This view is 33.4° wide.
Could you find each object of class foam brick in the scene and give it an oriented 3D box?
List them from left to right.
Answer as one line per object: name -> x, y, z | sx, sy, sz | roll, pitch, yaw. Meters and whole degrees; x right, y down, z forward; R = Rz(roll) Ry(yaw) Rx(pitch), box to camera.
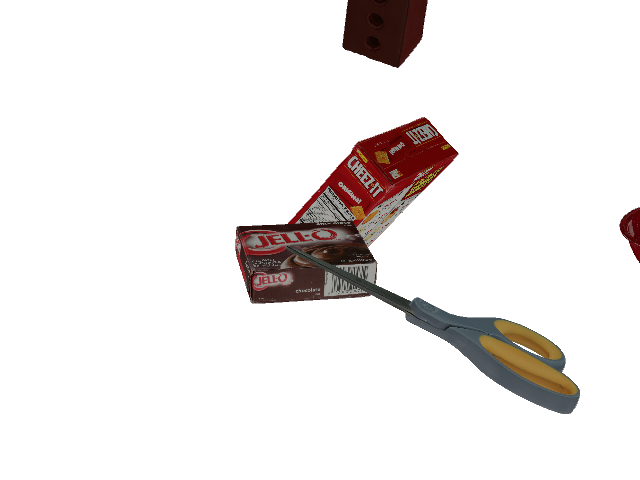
foam brick -> 0.054, -0.187, 0.849 | 0.053, 0.078, 0.051 | 22, 49, 15

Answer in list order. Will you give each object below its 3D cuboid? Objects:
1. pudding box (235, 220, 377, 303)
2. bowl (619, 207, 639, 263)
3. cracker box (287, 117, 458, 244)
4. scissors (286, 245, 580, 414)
pudding box -> -0.015, 0.017, 0.950 | 0.113, 0.039, 0.090 | -1, 26, -13
bowl -> 0.391, 0.011, 1.101 | 0.162, 0.055, 0.162 | -3, 23, 1
cracker box -> 0.041, -0.041, 1.256 | 0.214, 0.072, 0.163 | -48, -12, 35
scissors -> 0.079, 0.047, 0.689 | 0.202, 0.016, 0.096 | 32, 20, 17
